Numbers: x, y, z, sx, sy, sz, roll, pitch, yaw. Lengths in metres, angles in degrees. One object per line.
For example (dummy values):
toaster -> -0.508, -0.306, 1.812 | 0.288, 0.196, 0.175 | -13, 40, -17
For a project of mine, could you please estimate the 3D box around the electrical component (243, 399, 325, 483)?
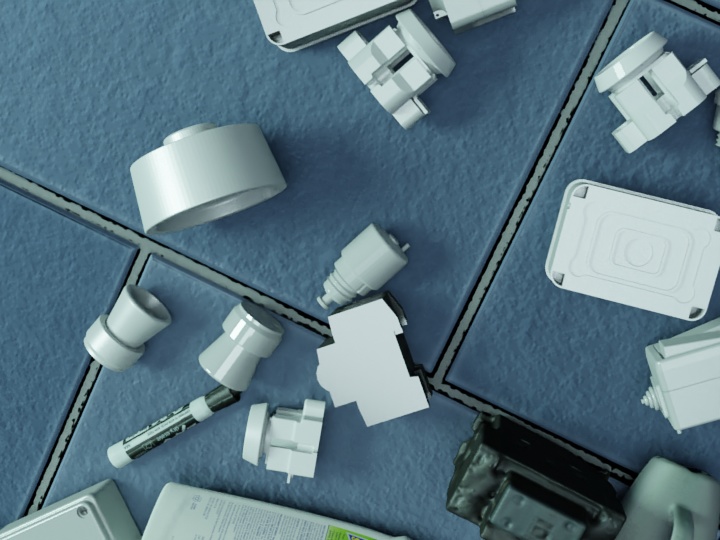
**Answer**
electrical component -> -0.059, 0.129, 0.827 | 0.055, 0.048, 0.066 | 9, 98, -1

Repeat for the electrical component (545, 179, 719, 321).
electrical component -> 0.196, -0.015, 0.769 | 0.113, 0.057, 0.078 | 14, 99, 6

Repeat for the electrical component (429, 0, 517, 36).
electrical component -> 0.070, -0.218, 0.764 | 0.056, 0.050, 0.089 | -20, 94, 9

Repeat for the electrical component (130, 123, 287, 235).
electrical component -> -0.114, -0.072, 0.780 | 0.108, 0.108, 0.060 | -20, 88, 9

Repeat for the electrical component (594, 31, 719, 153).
electrical component -> 0.203, -0.129, 0.754 | 0.078, 0.058, 0.057 | -38, 93, 11

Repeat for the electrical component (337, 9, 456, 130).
electrical component -> 0.031, -0.149, 0.775 | 0.057, 0.058, 0.078 | -39, 91, 13

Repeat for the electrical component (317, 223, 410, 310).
electrical component -> 0.000, 0.000, 0.805 | 0.078, 0.040, 0.040 | -42, 90, 10

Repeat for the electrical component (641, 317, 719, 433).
electrical component -> 0.246, 0.072, 0.770 | 0.096, 0.062, 0.061 | -18, 94, 9

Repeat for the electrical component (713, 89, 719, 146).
electrical component -> 0.270, -0.098, 0.756 | 0.048, 0.048, 0.062 | 8, 105, 7

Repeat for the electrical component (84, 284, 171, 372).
electrical component -> -0.180, 0.045, 0.832 | 0.045, 0.045, 0.055 | 43, 101, 1

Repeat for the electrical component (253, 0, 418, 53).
electrical component -> -0.021, -0.211, 0.774 | 0.113, 0.057, 0.078 | -19, 94, 9

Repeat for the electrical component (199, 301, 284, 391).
electrical component -> -0.090, 0.058, 0.822 | 0.045, 0.045, 0.055 | 36, 100, 2

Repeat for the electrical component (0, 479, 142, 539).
electrical component -> -0.228, 0.239, 0.856 | 0.109, 0.056, 0.108 | -25, 93, 10
